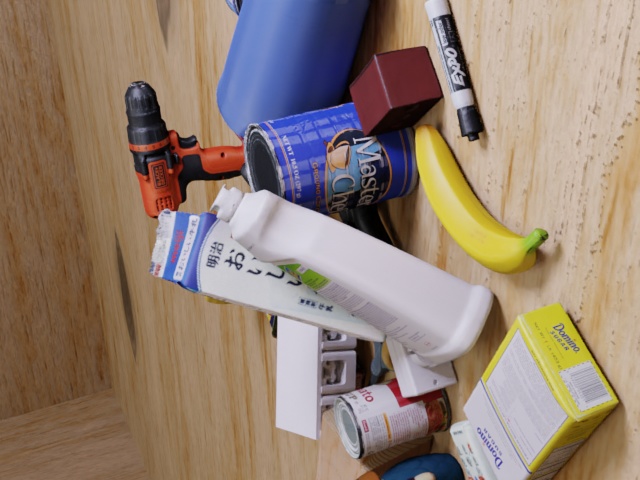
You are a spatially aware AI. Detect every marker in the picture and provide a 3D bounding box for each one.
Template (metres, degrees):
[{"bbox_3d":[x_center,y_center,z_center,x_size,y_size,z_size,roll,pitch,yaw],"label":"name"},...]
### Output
[{"bbox_3d":[0.111,-0.140,0.878,0.020,0.020,0.121,156,99,-71],"label":"marker"}]

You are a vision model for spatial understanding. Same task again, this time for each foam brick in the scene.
[{"bbox_3d":[0.067,-0.133,0.957,0.078,0.053,0.051,136,118,-70],"label":"foam brick"}]

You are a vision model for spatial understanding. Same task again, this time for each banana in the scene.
[{"bbox_3d":[0.129,-0.026,0.892,0.198,0.037,0.070,51,131,48],"label":"banana"}]

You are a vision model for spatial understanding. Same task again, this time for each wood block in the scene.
[{"bbox_3d":[0.056,0.272,1.215,0.090,0.090,0.206,49,149,35],"label":"wood block"}]

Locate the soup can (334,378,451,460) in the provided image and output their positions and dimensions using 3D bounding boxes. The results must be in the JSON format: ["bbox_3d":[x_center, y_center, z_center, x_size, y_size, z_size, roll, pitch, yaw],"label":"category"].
[{"bbox_3d":[0.073,0.178,1.093,0.069,0.102,0.068,165,90,-72],"label":"soup can"}]

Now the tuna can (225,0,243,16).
[{"bbox_3d":[-0.061,-0.276,1.163,0.034,0.086,0.086,-128,30,-46],"label":"tuna can"}]

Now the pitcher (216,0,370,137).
[{"bbox_3d":[-0.020,-0.216,1.051,0.149,0.144,0.243,52,150,19],"label":"pitcher"}]

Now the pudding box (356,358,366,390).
[{"bbox_3d":[0.019,0.173,1.343,0.113,0.039,0.090,97,151,-42],"label":"pudding box"}]

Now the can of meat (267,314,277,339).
[{"bbox_3d":[-0.048,0.069,1.426,0.102,0.057,0.084,101,151,-51],"label":"can of meat"}]

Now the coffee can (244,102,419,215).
[{"bbox_3d":[0.010,-0.076,1.025,0.103,0.140,0.103,165,90,-72],"label":"coffee can"}]

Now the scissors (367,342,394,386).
[{"bbox_3d":[0.063,0.125,1.215,0.202,0.016,0.096,128,127,-67],"label":"scissors"}]

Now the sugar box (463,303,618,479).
[{"bbox_3d":[0.173,0.135,0.866,0.176,0.048,0.093,101,149,-58],"label":"sugar box"}]

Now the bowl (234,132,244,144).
[{"bbox_3d":[-0.035,-0.098,1.206,0.162,0.055,0.162,48,-175,-6],"label":"bowl"}]

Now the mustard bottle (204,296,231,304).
[{"bbox_3d":[-0.113,0.028,1.520,0.192,0.096,0.058,113,140,-61],"label":"mustard bottle"}]

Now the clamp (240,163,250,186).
[{"bbox_3d":[-0.008,0.002,1.235,0.210,0.036,0.164,53,-173,9],"label":"clamp"}]

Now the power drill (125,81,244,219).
[{"bbox_3d":[-0.154,-0.131,1.380,0.057,0.187,0.184,-132,31,-57],"label":"power drill"}]

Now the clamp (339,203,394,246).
[{"bbox_3d":[0.038,-0.028,1.138,0.120,0.039,0.171,-18,90,66],"label":"clamp"}]

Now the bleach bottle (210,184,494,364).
[{"bbox_3d":[0.021,0.021,0.940,0.068,0.250,0.103,-63,7,-21],"label":"bleach bottle"}]
